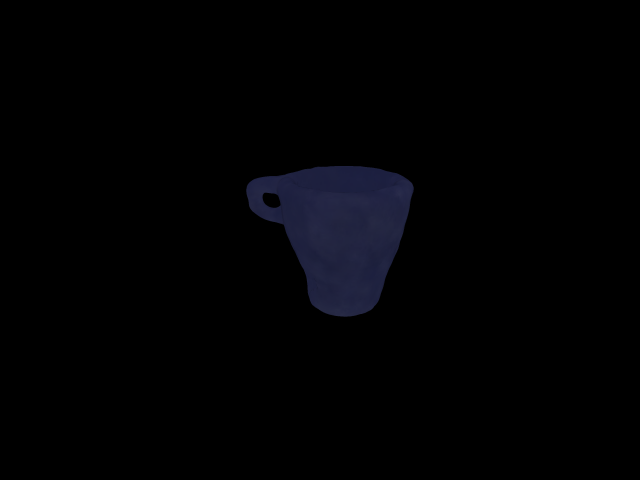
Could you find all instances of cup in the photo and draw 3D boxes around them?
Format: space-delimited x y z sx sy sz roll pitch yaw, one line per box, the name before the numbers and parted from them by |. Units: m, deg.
cup | 0.004 0.001 0.400 0.117 0.095 0.092 6 19 16
